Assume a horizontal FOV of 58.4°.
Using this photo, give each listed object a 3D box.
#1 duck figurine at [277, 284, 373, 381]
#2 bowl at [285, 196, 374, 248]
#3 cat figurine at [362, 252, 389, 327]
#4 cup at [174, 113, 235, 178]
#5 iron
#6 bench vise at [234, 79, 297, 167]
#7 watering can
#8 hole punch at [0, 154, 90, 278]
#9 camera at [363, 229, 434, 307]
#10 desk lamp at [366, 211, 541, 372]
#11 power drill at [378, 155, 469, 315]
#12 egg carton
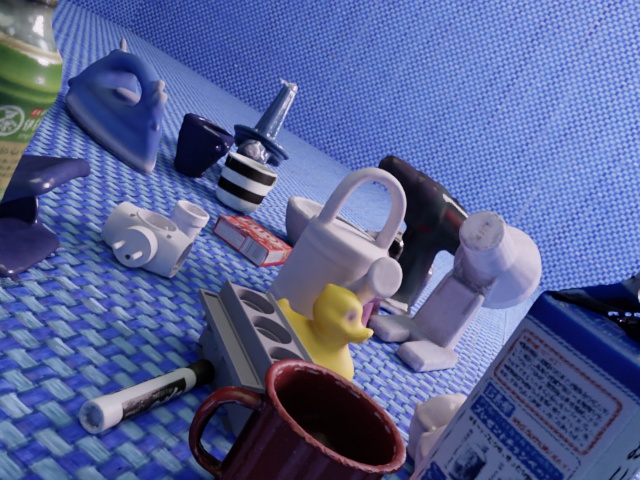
[{"bbox_3d":[0.001,0.081,0.547,0.104,0.086,0.078,33,13,10],"label":"duck figurine"},{"bbox_3d":[0.008,0.003,0.895,0.167,0.074,0.167,29,12,-7],"label":"bowl"},{"bbox_3d":[0.064,0.053,0.731,0.067,0.117,0.128,33,13,11],"label":"cat figurine"},{"bbox_3d":[-0.195,-0.145,0.951,0.092,0.095,0.117,18,18,-47],"label":"cup"},{"bbox_3d":[-0.293,-0.218,0.895,0.119,0.141,0.257,16,20,-50],"label":"iron"},{"bbox_3d":[-0.094,-0.189,1.069,0.122,0.219,0.207,25,14,-24],"label":"bench vise"},{"bbox_3d":[0.030,0.016,0.619,0.101,0.194,0.172,16,19,-50],"label":"watering can"},{"bbox_3d":[-0.242,-0.038,0.428,0.101,0.091,0.108,29,12,-10],"label":"hole punch"},{"bbox_3d":[0.131,0.030,1.017,0.143,0.101,0.137,32,12,4],"label":"camera"},{"bbox_3d":[0.196,0.065,0.774,0.117,0.213,0.204,38,14,31],"label":"desk lamp"},{"bbox_3d":[0.137,0.007,0.873,0.230,0.208,0.075,25,14,-25],"label":"power drill"},{"bbox_3d":[0.144,0.194,0.479,0.150,0.069,0.107,30,12,-6],"label":"egg carton"}]
